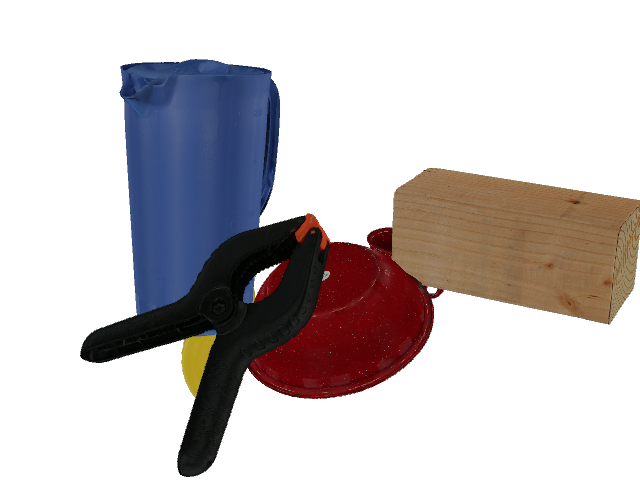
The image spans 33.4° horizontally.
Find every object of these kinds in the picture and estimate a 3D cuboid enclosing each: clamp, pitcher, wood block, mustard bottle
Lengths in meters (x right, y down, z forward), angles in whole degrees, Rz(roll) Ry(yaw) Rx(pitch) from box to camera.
[{"bbox_3d":[-0.055,0.058,0.652,0.171,0.120,0.039,-38,-24,0],"label":"clamp"},{"bbox_3d":[-0.107,-0.044,0.980,0.149,0.243,0.145,0,14,-8],"label":"pitcher"},{"bbox_3d":[0.177,0.000,0.977,0.206,0.090,0.090,11,24,27],"label":"wood block"},{"bbox_3d":[-0.107,0.086,1.175,0.058,0.096,0.191,1,27,4],"label":"mustard bottle"}]

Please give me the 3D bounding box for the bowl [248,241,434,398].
[{"bbox_3d":[0.008,0.050,0.858,0.162,0.055,0.162,-11,36,8],"label":"bowl"}]

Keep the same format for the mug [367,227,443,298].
[{"bbox_3d":[0.114,0.041,1.407,0.117,0.081,0.093,18,26,27],"label":"mug"}]
